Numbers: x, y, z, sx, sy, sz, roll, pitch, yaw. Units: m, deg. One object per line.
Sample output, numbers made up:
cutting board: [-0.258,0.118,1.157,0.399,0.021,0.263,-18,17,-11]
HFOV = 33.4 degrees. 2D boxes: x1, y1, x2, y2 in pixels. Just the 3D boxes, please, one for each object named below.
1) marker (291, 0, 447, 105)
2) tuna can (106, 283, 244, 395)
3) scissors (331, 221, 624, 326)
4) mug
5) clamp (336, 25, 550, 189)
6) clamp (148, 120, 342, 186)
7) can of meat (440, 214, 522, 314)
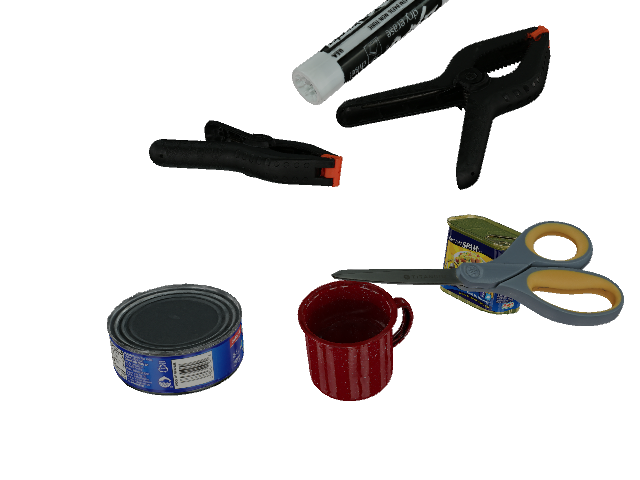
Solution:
marker: [0.036,-0.103,0.484,0.121,0.020,0.020,-41,17,-20]
tuna can: [-0.092,0.063,0.684,0.086,0.034,0.086,-2,27,1]
scissors: [0.112,0.012,0.743,0.201,0.096,0.016,13,-43,-2]
mug: [0.038,0.093,1.019,0.117,0.081,0.093,-24,42,-23]
clamp: [0.141,-0.127,0.962,0.209,0.036,0.165,-32,46,-18]
clamp: [-0.067,-0.076,0.975,0.172,0.039,0.120,13,26,28]
can of meat: [0.183,0.027,1.191,0.057,0.084,0.102,-8,24,-36]
